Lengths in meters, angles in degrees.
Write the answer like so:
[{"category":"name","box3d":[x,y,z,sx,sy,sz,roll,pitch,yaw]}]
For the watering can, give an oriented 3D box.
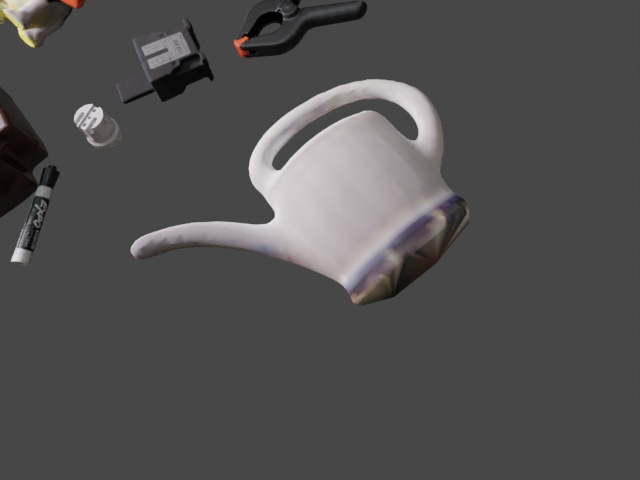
[{"category":"watering can","box3d":[0.002,-0.027,0.528,0.350,0.102,0.226,-38,73,-10]}]
